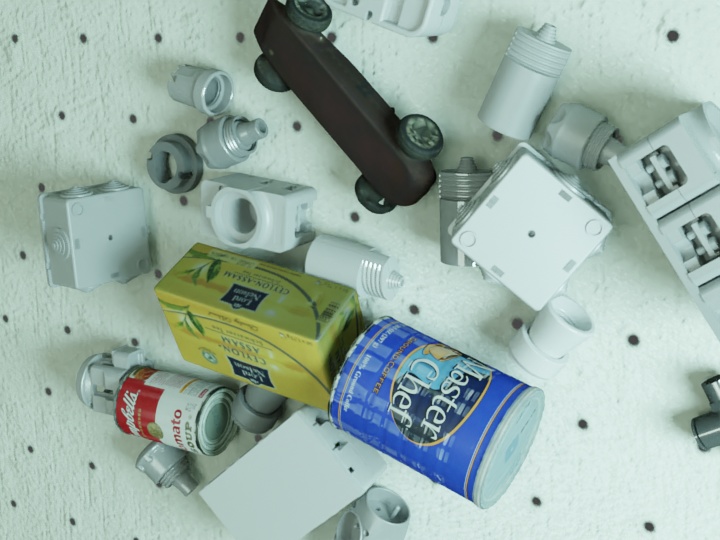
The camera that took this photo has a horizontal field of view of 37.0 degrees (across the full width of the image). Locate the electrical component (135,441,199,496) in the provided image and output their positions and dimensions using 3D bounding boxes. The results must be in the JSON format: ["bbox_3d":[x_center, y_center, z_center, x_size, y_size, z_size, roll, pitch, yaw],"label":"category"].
[{"bbox_3d":[-0.186,0.195,1.059,0.062,0.048,0.048,45,121,6],"label":"electrical component"}]

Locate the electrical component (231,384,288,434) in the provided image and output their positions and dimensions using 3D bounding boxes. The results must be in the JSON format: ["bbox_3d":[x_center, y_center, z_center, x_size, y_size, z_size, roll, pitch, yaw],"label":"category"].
[{"bbox_3d":[-0.088,0.115,0.977,0.045,0.045,0.055,41,120,17],"label":"electrical component"}]

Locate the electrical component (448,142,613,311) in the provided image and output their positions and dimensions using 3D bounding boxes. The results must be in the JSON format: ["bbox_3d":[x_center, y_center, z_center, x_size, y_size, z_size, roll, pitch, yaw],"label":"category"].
[{"bbox_3d":[0.124,-0.030,0.781,0.100,0.048,0.099,39,104,-4],"label":"electrical component"}]

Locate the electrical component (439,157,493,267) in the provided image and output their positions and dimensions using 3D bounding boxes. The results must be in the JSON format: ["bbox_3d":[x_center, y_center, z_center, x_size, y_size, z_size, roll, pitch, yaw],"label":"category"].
[{"bbox_3d":[0.083,-0.047,0.831,0.043,0.043,0.081,6,105,30],"label":"electrical component"}]

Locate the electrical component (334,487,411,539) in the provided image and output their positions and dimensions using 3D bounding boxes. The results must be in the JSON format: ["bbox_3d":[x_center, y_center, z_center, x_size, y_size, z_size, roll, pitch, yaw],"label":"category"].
[{"bbox_3d":[0.014,0.244,0.936,0.077,0.044,0.079,-61,35,27],"label":"electrical component"}]

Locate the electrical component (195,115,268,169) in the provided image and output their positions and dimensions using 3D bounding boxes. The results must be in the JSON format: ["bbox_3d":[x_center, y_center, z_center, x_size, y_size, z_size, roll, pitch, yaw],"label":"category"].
[{"bbox_3d":[-0.108,-0.114,0.931,0.062,0.043,0.043,-16,94,32],"label":"electrical component"}]

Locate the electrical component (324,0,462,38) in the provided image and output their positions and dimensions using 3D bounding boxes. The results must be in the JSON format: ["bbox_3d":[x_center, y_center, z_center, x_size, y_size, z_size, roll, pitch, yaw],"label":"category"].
[{"bbox_3d":[0.027,-0.214,0.812,0.095,0.059,0.053,27,115,23],"label":"electrical component"}]

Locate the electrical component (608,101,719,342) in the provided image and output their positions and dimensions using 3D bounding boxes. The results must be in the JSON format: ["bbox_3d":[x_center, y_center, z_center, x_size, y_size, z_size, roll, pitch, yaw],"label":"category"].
[{"bbox_3d":[0.242,-0.031,0.710,0.062,0.089,0.150,-34,84,33],"label":"electrical component"}]

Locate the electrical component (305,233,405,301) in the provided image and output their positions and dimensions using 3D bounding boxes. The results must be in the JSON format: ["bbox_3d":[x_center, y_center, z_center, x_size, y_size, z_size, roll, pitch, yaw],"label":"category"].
[{"bbox_3d":[0.000,0.000,0.894,0.081,0.043,0.043,17,111,27],"label":"electrical component"}]

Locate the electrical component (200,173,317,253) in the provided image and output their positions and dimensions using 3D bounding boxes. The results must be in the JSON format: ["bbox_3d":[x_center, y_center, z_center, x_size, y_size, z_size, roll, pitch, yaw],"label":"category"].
[{"bbox_3d":[-0.091,-0.050,0.929,0.089,0.056,0.050,13,109,28],"label":"electrical component"}]

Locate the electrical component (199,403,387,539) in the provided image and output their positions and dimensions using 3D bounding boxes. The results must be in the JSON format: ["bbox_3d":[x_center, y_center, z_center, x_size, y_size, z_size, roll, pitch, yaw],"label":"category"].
[{"bbox_3d":[-0.059,0.186,0.963,0.089,0.062,0.150,51,122,4],"label":"electrical component"}]

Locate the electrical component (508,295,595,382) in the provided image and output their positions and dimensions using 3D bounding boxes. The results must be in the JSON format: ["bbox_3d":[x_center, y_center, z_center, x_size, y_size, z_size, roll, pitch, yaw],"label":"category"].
[{"bbox_3d":[0.145,0.052,0.818,0.045,0.045,0.055,44,121,15],"label":"electrical component"}]

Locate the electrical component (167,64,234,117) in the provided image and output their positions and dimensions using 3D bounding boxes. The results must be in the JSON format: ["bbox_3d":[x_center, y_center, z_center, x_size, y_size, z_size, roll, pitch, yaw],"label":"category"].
[{"bbox_3d":[-0.140,-0.159,0.942,0.046,0.040,0.040,21,113,31],"label":"electrical component"}]

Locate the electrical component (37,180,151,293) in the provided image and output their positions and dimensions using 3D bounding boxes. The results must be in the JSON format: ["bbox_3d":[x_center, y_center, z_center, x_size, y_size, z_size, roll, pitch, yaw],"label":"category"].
[{"bbox_3d":[-0.246,-0.032,1.004,0.048,0.100,0.099,9,107,43],"label":"electrical component"}]

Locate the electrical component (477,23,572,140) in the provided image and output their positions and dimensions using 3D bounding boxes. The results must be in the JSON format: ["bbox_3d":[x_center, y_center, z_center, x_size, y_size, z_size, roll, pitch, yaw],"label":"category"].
[{"bbox_3d":[0.122,-0.141,0.783,0.043,0.043,0.081,33,117,20],"label":"electrical component"}]

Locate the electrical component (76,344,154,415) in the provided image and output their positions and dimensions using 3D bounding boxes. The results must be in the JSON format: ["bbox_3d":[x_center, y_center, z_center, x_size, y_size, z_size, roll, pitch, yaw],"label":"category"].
[{"bbox_3d":[-0.242,0.113,1.064,0.057,0.058,0.078,7,106,27],"label":"electrical component"}]

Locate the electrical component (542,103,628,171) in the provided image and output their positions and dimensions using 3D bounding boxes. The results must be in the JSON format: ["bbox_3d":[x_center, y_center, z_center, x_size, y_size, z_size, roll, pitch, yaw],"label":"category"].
[{"bbox_3d":[0.166,-0.091,0.769,0.062,0.043,0.043,31,116,21],"label":"electrical component"}]
